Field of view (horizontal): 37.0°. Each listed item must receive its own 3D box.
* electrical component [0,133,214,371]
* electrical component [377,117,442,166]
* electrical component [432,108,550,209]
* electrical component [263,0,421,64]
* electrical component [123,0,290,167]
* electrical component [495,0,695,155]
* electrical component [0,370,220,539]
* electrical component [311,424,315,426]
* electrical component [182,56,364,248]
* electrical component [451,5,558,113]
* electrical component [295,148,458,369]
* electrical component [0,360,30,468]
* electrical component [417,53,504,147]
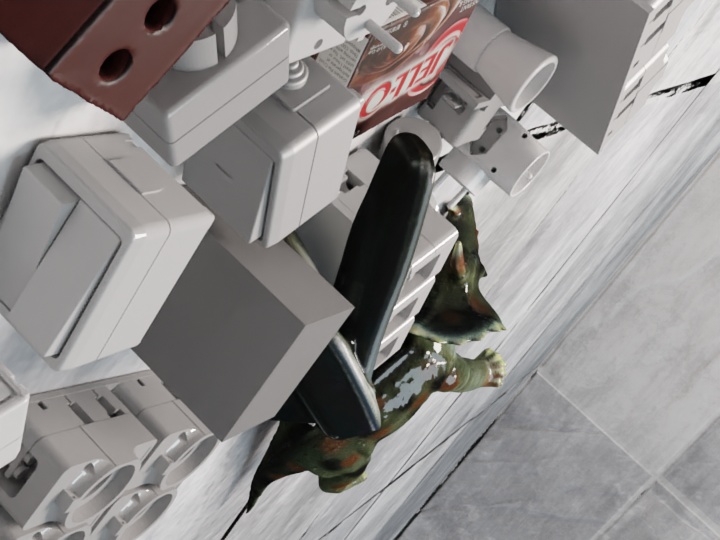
[{"bbox_3d":[-0.121,-0.003,0.463,0.096,0.062,0.061,-55,163,26],"label":"electrical component"},{"bbox_3d":[0.030,-0.071,0.743,0.040,0.040,0.078,-38,163,-30],"label":"electrical component"},{"bbox_3d":[0.085,-0.081,0.795,0.079,0.077,0.043,-48,165,4],"label":"electrical component"},{"bbox_3d":[-0.006,-0.121,0.450,0.047,0.076,0.083,-32,159,-44],"label":"electrical component"},{"bbox_3d":[-0.066,-0.092,0.417,0.066,0.047,0.076,-41,164,-21],"label":"electrical component"},{"bbox_3d":[0.149,-0.166,0.700,0.060,0.105,0.186,-44,165,-11],"label":"electrical component"},{"bbox_3d":[-0.165,0.126,0.670,0.105,0.060,0.186,-52,164,16],"label":"electrical component"},{"bbox_3d":[-0.035,0.069,0.890,0.062,0.061,0.096,-36,154,-38],"label":"electrical component"},{"bbox_3d":[-0.045,-0.064,0.514,0.061,0.062,0.096,-39,163,-28],"label":"electrical component"},{"bbox_3d":[0.087,-0.137,0.682,0.044,0.065,0.044,-43,165,-14],"label":"electrical component"},{"bbox_3d":[0.000,0.000,0.743,0.062,0.089,0.150,-36,161,-34],"label":"electrical component"},{"bbox_3d":[-0.195,0.069,0.443,0.096,0.062,0.061,-34,160,-40],"label":"electrical component"},{"bbox_3d":[0.077,-0.121,0.740,0.081,0.042,0.063,-24,154,-54],"label":"electrical component"}]
